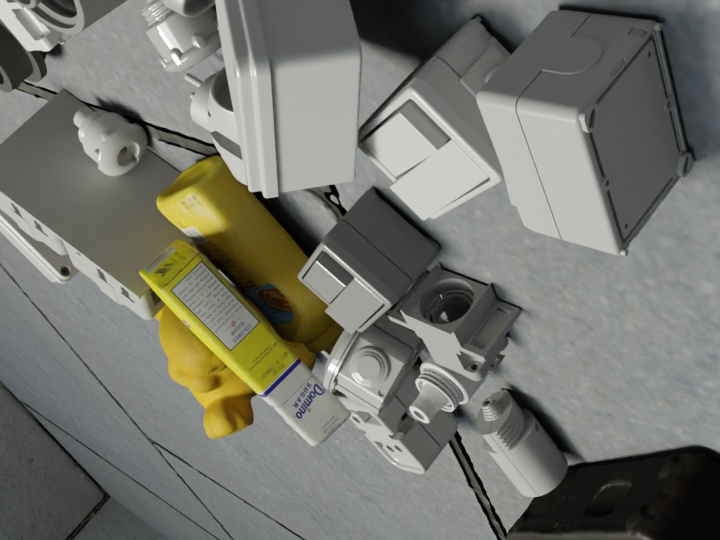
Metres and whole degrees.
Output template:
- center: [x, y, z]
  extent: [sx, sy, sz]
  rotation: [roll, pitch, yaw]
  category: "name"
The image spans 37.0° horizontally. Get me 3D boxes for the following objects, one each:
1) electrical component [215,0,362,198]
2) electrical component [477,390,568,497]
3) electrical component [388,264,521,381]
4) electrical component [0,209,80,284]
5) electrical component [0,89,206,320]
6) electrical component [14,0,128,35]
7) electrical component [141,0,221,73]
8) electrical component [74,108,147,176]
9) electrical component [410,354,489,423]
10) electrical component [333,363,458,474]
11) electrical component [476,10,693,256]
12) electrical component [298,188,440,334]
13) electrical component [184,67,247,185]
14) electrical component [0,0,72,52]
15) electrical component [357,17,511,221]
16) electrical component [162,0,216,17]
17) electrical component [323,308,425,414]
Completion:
- center: [-0.036, -0.109, 0.518]
  extent: [0.108, 0.056, 0.108]
  rotation: [94, 164, -63]
  category: "electrical component"
- center: [0.114, 0.124, 0.789]
  extent: [0.081, 0.043, 0.043]
  rotation: [52, 155, -24]
  category: "electrical component"
- center: [0.065, 0.037, 0.710]
  extent: [0.081, 0.042, 0.063]
  rotation: [23, 155, 39]
  category: "electrical component"
- center: [-0.278, -0.061, 0.994]
  extent: [0.108, 0.108, 0.056]
  rotation: [49, 159, -18]
  category: "electrical component"
- center: [-0.216, -0.054, 0.909]
  extent: [0.186, 0.105, 0.060]
  rotation: [35, 157, 14]
  category: "electrical component"
- center: [-0.198, -0.198, 0.674]
  extent: [0.108, 0.060, 0.108]
  rotation: [34, 157, 17]
  category: "electrical component"
- center: [-0.110, -0.153, 0.641]
  extent: [0.062, 0.048, 0.048]
  rotation: [56, 154, -17]
  category: "electrical component"
- center: [-0.208, -0.110, 0.877]
  extent: [0.062, 0.048, 0.048]
  rotation: [38, 159, 25]
  category: "electrical component"
- center: [0.061, 0.081, 0.770]
  extent: [0.043, 0.062, 0.043]
  rotation: [34, 157, 17]
  category: "electrical component"
- center: [0.032, 0.112, 0.877]
  extent: [0.095, 0.059, 0.054]
  rotation: [50, 156, -20]
  category: "electrical component"
- center: [0.096, -0.055, 0.463]
  extent: [0.061, 0.061, 0.096]
  rotation: [20, 150, 41]
  category: "electrical component"
- center: [0.000, 0.000, 0.720]
  extent: [0.062, 0.061, 0.096]
  rotation: [41, 158, 0]
  category: "electrical component"
- center: [-0.081, -0.101, 0.689]
  extent: [0.079, 0.043, 0.077]
  rotation: [33, 156, 20]
  category: "electrical component"
- center: [-0.239, -0.192, 0.776]
  extent: [0.081, 0.042, 0.063]
  rotation: [15, 148, 48]
  category: "electrical component"
- center: [0.046, -0.070, 0.518]
  extent: [0.062, 0.061, 0.096]
  rotation: [44, 158, -7]
  category: "electrical component"
- center: [-0.100, -0.172, 0.586]
  extent: [0.055, 0.048, 0.066]
  rotation: [47, 158, 6]
  category: "electrical component"
- center: [0.012, 0.063, 0.796]
  extent: [0.051, 0.080, 0.080]
  rotation: [31, 156, 10]
  category: "electrical component"
